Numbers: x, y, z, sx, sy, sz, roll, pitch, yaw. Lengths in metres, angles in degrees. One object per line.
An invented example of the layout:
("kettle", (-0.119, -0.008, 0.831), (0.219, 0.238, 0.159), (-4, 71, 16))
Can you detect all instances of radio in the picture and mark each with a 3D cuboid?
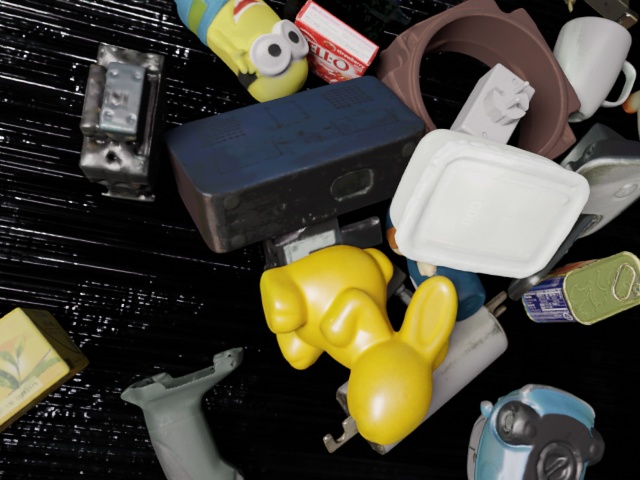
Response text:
("radio", (-0.020, -0.079, 0.517), (0.230, 0.073, 0.131), (-20, 45, -15))

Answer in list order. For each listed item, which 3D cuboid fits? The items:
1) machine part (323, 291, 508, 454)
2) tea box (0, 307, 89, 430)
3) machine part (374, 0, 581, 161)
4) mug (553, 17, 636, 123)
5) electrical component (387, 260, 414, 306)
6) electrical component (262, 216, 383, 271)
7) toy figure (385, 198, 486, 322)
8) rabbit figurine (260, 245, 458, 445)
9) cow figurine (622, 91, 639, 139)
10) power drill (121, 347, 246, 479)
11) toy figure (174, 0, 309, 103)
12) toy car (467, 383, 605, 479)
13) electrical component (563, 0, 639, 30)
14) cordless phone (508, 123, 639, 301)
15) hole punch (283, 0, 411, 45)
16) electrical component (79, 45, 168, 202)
("machine part", (0.104, 0.132, 0.542), (0.243, 0.079, 0.079), (-35, 90, -17))
("tea box", (-0.286, 0.133, 0.437), (0.169, 0.098, 0.068), (-40, 93, -18))
("machine part", (0.173, -0.154, 0.604), (0.201, 0.087, 0.201), (-29, 88, -18))
("mug", (0.327, -0.195, 0.657), (0.109, 0.081, 0.107), (25, 86, -16))
("electrical component", (0.057, 0.049, 0.573), (0.094, 0.021, 0.063), (41, 74, -5))
("electrical component", (-0.001, -0.002, 0.538), (0.119, 0.048, 0.074), (-22, 123, -14))
("toy figure", (0.108, 0.013, 0.554), (0.058, 0.064, 0.155), (-30, 51, -3))
("rabbit figurine", (0.045, 0.094, 0.479), (0.162, 0.121, 0.173), (-16, 47, -15))
("cow figurine", (0.442, -0.173, 0.651), (0.085, 0.127, 0.195), (5, 82, -16))
("power drill", (-0.080, 0.207, 0.490), (0.232, 0.086, 0.207), (-14, 92, -13))
("toy figure", (-0.085, -0.220, 0.557), (0.180, 0.089, 0.082), (43, 88, 6))
("toy car", (0.200, 0.221, 0.536), (0.109, 0.103, 0.161), (20, 81, -15))
("electrical component", (0.364, -0.310, 0.700), (0.102, 0.045, 0.078), (32, 47, -9))
("cordless phone", (0.262, -0.023, 0.559), (0.089, 0.146, 0.184), (41, 57, 12))
("hole punch", (0.035, -0.270, 0.579), (0.142, 0.116, 0.092), (35, 66, -6))
("electrical component", (-0.173, -0.103, 0.486), (0.058, 0.134, 0.115), (5, 82, -13))
